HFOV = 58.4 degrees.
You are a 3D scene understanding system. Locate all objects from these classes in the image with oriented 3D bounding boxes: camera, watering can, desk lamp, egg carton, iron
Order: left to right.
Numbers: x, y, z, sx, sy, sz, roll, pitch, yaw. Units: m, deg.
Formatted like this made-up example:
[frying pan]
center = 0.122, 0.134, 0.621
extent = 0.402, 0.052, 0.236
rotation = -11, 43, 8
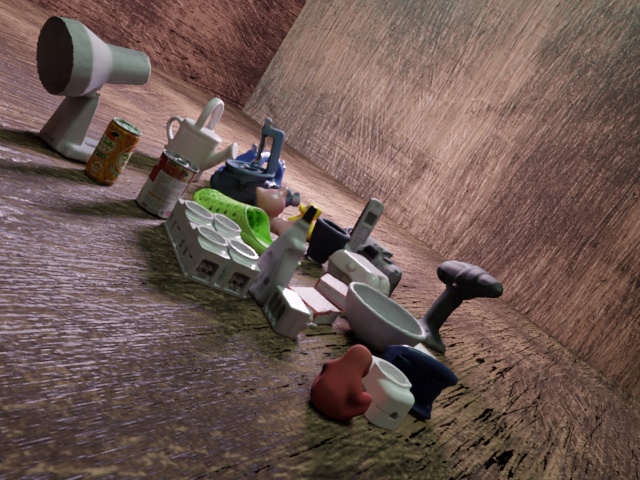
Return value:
[desk lamp]
center = -0.395, -0.249, 0.979
extent = 0.117, 0.213, 0.204
rotation = 39, 12, 28
[watering can]
center = -0.272, -0.238, 1.331
extent = 0.173, 0.194, 0.100
rotation = 30, 11, -17
[iron]
center = -0.154, -0.177, 1.543
extent = 0.118, 0.141, 0.259
rotation = 38, 12, 21
[egg carton]
center = 0.087, 0.082, 1.303
extent = 0.150, 0.069, 0.108
rotation = 41, 13, 35
[camera]
center = 0.159, 0.073, 1.465
extent = 0.142, 0.100, 0.137
rotation = 41, 14, 36

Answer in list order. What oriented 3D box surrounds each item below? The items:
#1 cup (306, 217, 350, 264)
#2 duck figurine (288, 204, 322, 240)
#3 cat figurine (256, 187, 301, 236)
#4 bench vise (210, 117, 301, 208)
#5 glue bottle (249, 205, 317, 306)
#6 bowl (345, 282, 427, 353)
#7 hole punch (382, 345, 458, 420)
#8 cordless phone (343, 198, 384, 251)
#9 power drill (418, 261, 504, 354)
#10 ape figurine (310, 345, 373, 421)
[cup]
center = 0.012, 0.005, 1.357
extent = 0.091, 0.095, 0.118
rotation = 34, 11, 1
[duck figurine]
center = -0.027, -0.053, 1.517
extent = 0.104, 0.086, 0.078
rotation = 35, 11, 9
[cat figurine]
center = -0.096, -0.059, 1.264
extent = 0.128, 0.117, 0.067
rotation = 34, 11, 4
[bench vise]
center = -0.129, -0.168, 1.371
extent = 0.208, 0.219, 0.121
rotation = 27, 13, -32
[glue bottle]
center = -0.053, 0.020, 0.902
extent = 0.037, 0.173, 0.078
rotation = 25, 14, -37
[bowl]
center = 0.105, 0.153, 1.036
extent = 0.167, 0.074, 0.167
rotation = 32, 11, -7
[hole punch]
center = 0.145, 0.204, 0.889
extent = 0.109, 0.091, 0.101
rotation = 32, 11, -5
[cordless phone]
center = 0.136, -0.010, 1.535
extent = 0.148, 0.185, 0.094
rotation = 25, 13, -36
[power drill]
center = 0.299, 0.143, 1.282
extent = 0.076, 0.208, 0.229
rotation = 30, 12, -18
[ape figurine]
center = 0.034, 0.172, 0.709
extent = 0.076, 0.092, 0.077
rotation = 22, 16, -46
